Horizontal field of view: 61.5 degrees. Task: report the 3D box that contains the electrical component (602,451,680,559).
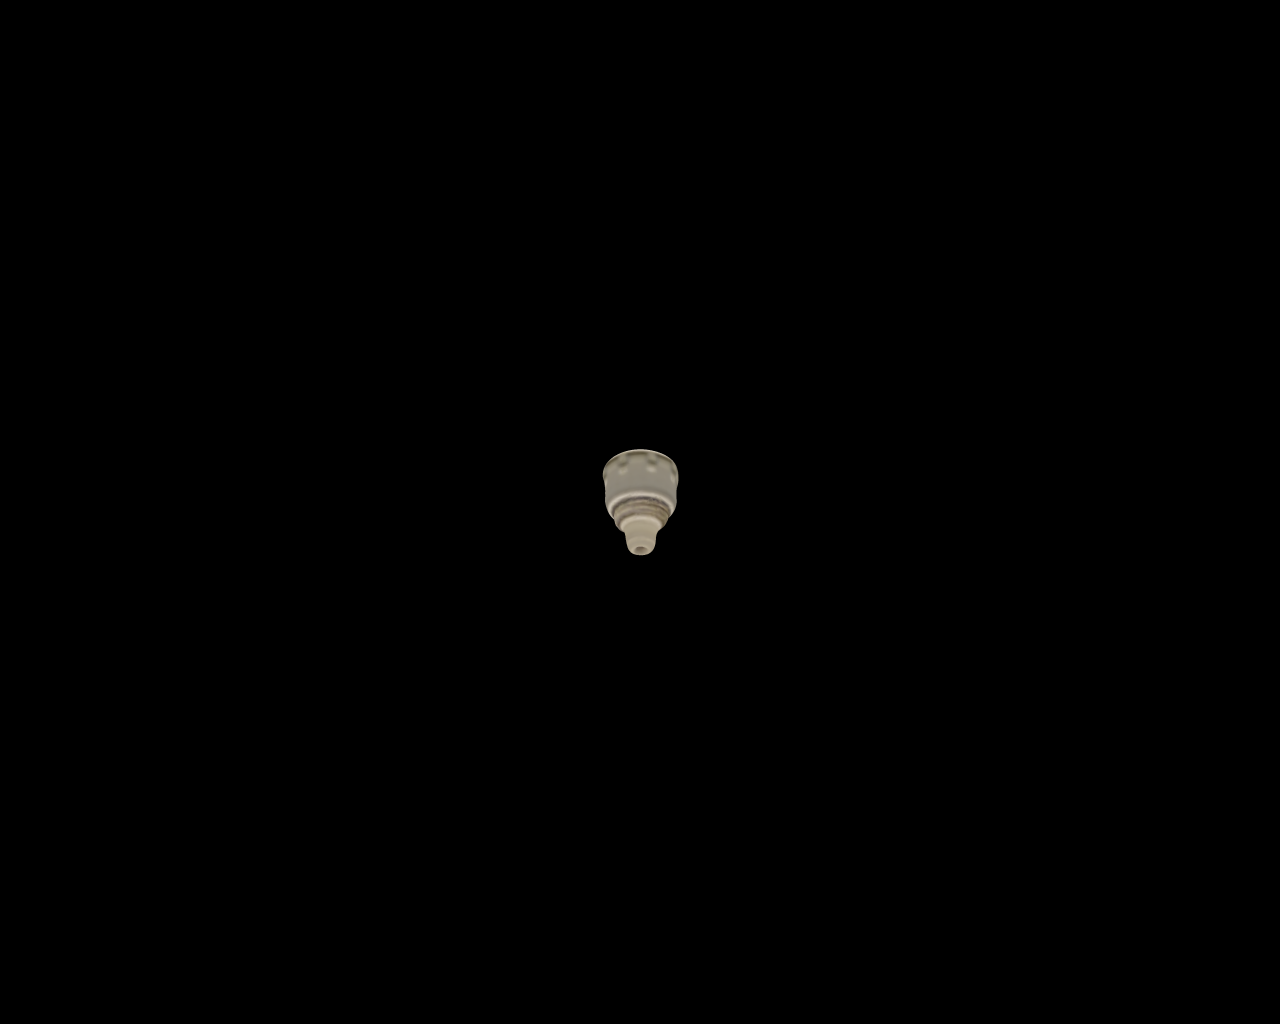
[{"bbox_3d":[0.001,-0.003,0.650,0.048,0.062,0.048,0,-31,0],"label":"electrical component"}]
